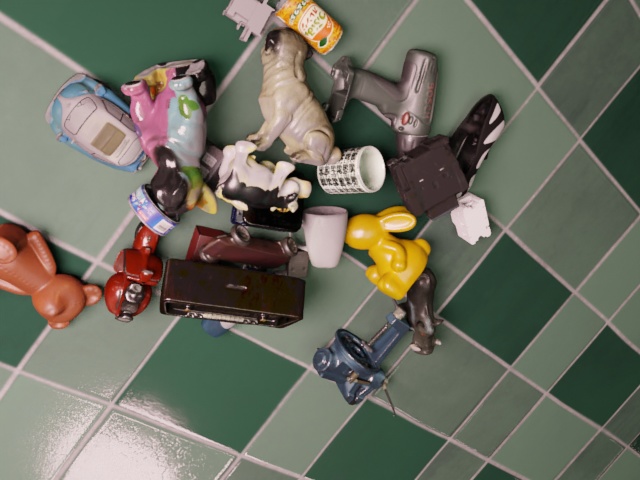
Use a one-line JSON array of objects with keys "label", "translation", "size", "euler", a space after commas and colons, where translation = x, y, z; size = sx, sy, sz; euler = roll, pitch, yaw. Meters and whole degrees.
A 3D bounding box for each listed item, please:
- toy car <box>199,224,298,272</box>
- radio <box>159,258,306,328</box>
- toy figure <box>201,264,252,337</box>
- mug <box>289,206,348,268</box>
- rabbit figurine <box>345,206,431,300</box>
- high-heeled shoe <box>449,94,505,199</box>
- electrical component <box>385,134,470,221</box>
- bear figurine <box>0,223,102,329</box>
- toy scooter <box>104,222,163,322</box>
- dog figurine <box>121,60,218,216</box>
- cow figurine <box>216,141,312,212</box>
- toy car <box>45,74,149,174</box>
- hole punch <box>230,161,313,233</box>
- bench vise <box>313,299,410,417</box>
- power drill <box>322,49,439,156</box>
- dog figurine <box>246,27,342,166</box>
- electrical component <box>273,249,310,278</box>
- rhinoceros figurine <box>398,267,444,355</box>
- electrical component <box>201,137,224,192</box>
[{"label": "toy car", "translation": [-0.121, 0.015, 0.922], "size": [0.089, 0.053, 0.202], "euler": [-28, 157, 26]}, {"label": "radio", "translation": [-0.150, 0.095, 0.901], "size": [0.229, 0.131, 0.073], "euler": [11, 69, -17]}, {"label": "toy figure", "translation": [-0.157, 0.114, 1.008], "size": [0.154, 0.058, 0.064], "euler": [-48, 158, 2]}, {"label": "mug", "translation": [-0.002, -0.003, 0.994], "size": [0.110, 0.081, 0.107], "euler": [-3, 104, -2]}, {"label": "rabbit figurine", "translation": [0.124, 0.008, 1.037], "size": [0.173, 0.122, 0.162], "euler": [37, 104, -11]}, {"label": "high-heeled shoe", "translation": [0.256, -0.166, 1.016], "size": [0.249, 0.086, 0.145], "euler": [-35, 138, -21]}, {"label": "electrical component", "translation": [0.197, -0.106, 0.963], "size": [0.115, 0.058, 0.134], "euler": [-30, 110, 1]}, {"label": "bear figurine", "translation": [-0.449, 0.072, 0.837], "size": [0.120, 0.132, 0.195], "euler": [-33, 114, 3]}, {"label": "toy scooter", "translation": [-0.303, 0.065, 0.884], "size": [0.075, 0.135, 0.183], "euler": [16, 107, -28]}, {"label": "dog figurine", "translation": [-0.208, -0.144, 0.808], "size": [0.109, 0.192, 0.219], "euler": [-2, 120, 7]}, {"label": "cow figurine", "translation": [-0.084, -0.081, 0.850], "size": [0.167, 0.068, 0.098], "euler": [24, 74, -38]}, {"label": "toy car", "translation": [-0.321, -0.160, 0.797], "size": [0.161, 0.103, 0.109], "euler": [40, 95, -28]}, {"label": "hole punch", "translation": [-0.092, -0.071, 0.944], "size": [0.142, 0.092, 0.115], "euler": [9, 81, -21]}, {"label": "bench vise", "translation": [0.109, 0.239, 1.127], "size": [0.223, 0.129, 0.240], "euler": [33, 105, -28]}, {"label": "power drill", "translation": [0.111, -0.226, 0.948], "size": [0.207, 0.086, 0.231], "euler": [7, 110, -19]}, {"label": "dog figurine", "translation": [-0.026, -0.228, 0.870], "size": [0.172, 0.121, 0.190], "euler": [12, 106, -26]}, {"label": "electrical component", "translation": [-0.044, 0.047, 1.039], "size": [0.094, 0.021, 0.063], "euler": [-4, 114, -20]}, {"label": "rhinoceros figurine", "translation": [0.217, 0.148, 1.134], "size": [0.073, 0.112, 0.190], "euler": [-9, 107, -20]}, {"label": "electrical component", "translation": [-0.174, -0.113, 0.870], "size": [0.119, 0.047, 0.075], "euler": [42, 97, 14]}]
